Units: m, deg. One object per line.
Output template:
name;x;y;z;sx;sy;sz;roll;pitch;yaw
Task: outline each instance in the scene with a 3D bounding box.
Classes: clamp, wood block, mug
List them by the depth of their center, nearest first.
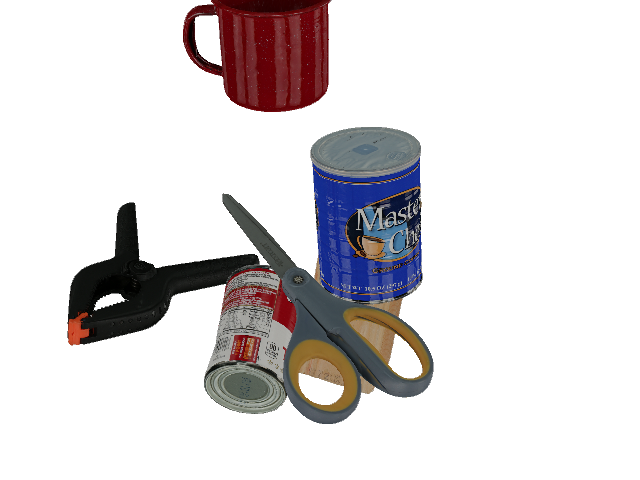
mug;-0.047;-0.150;0.808;0.117;0.081;0.093;2;33;5
clamp;-0.181;0.032;1.030;0.165;0.036;0.209;26;37;23
wood block;0.044;0.053;1.196;0.090;0.206;0.090;16;24;13

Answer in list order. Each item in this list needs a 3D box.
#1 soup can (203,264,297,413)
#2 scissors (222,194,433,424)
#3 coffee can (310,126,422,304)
soup can;-0.052;0.079;0.859;0.068;0.102;0.068;6;-42;5
scissors;-0.022;0.042;0.659;0.202;0.016;0.096;33;55;28
coffee can;0.046;-0.025;1.020;0.103;0.140;0.103;-3;28;1
